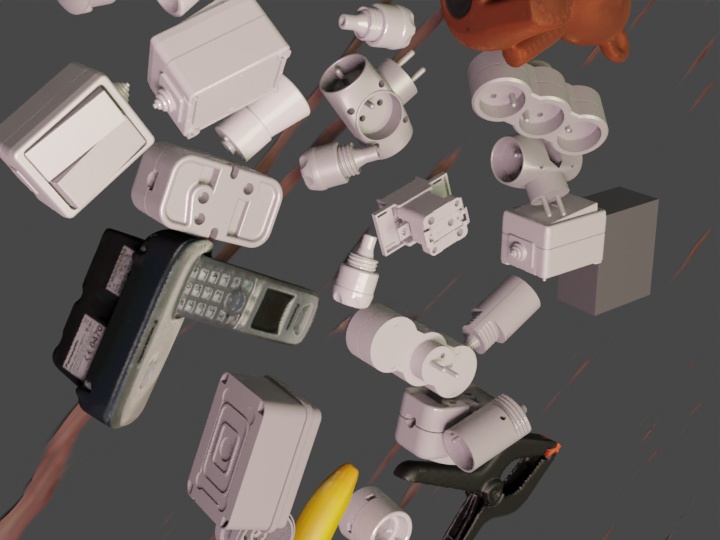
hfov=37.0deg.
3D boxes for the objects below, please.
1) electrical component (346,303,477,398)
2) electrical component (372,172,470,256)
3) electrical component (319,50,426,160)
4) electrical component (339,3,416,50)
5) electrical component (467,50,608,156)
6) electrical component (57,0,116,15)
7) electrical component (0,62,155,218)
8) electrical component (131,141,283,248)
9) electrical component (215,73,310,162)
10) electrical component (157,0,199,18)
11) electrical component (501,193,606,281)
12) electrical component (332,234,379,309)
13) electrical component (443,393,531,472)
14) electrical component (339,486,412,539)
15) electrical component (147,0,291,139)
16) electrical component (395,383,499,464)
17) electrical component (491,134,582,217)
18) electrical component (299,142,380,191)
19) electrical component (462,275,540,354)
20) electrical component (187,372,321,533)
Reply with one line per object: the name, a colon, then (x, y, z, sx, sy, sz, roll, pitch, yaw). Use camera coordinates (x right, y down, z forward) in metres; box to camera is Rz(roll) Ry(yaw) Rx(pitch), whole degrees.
electrical component: (0.058, 0.079, 0.960, 0.138, 0.074, 0.052, 26, 91, -41)
electrical component: (0.054, -0.045, 0.915, 0.081, 0.064, 0.042, -32, 124, -24)
electrical component: (0.019, -0.141, 0.856, 0.079, 0.044, 0.077, -43, 129, -4)
electrical component: (0.011, -0.191, 0.841, 0.061, 0.035, 0.035, -3, 110, -35)
electrical component: (0.155, -0.159, 0.949, 0.138, 0.073, 0.052, 19, 138, -27)
electrical component: (-0.167, -0.193, 0.695, 0.062, 0.048, 0.048, -24, 121, -37)
electrical component: (-0.184, -0.090, 0.711, 0.096, 0.061, 0.061, -46, 129, -14)
electrical component: (-0.113, -0.056, 0.781, 0.095, 0.059, 0.053, 14, 99, -41)
electrical component: (-0.075, -0.112, 0.801, 0.065, 0.044, 0.044, -43, 129, -10)
electrical component: (-0.112, -0.204, 0.732, 0.055, 0.045, 0.045, -36, 126, -22)
electrical component: (0.178, -0.034, 1.016, 0.096, 0.062, 0.061, -16, 117, -33)
electrical component: (0.000, 0.000, 0.909, 0.035, 0.035, 0.061, 13, 97, -40)
electrical component: (0.120, 0.145, 0.982, 0.081, 0.043, 0.043, -28, 123, -27)
electrical component: (0.016, 0.238, 1.009, 0.055, 0.047, 0.055, -15, 117, -33)
electrical component: (-0.106, -0.141, 0.742, 0.096, 0.061, 0.061, -32, 80, -22)
electrical component: (0.083, 0.145, 1.020, 0.095, 0.054, 0.059, 0, 108, -38)
electrical component: (0.168, -0.085, 0.985, 0.077, 0.043, 0.079, -6, 72, -36)
electrical component: (-0.015, -0.085, 0.847, 0.061, 0.035, 0.035, -14, 125, 13)
electrical component: (0.128, 0.047, 1.023, 0.081, 0.043, 0.043, -42, 128, -17)
electrical component: (-0.086, 0.147, 0.873, 0.057, 0.078, 0.113, 12, 100, -38)
